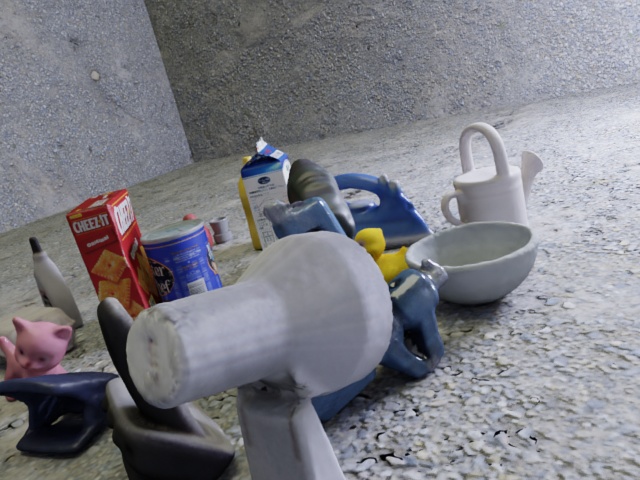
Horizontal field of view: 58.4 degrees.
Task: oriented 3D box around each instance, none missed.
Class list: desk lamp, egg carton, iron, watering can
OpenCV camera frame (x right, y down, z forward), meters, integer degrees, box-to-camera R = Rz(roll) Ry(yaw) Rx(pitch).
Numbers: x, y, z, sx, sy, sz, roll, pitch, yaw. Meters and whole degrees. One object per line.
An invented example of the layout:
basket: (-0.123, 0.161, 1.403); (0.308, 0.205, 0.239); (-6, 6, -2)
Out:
desk lamp: (-0.033, 0.117, 0.391); (0.117, 0.214, 0.204); (-2, 20, 38)
egg carton: (-0.465, 0.155, 0.912); (0.149, 0.069, 0.107); (-3, 19, 35)
iron: (0.082, -0.062, 1.048); (0.257, 0.141, 0.119); (-2, 20, 38)
watering can: (0.259, -0.085, 0.870); (0.173, 0.194, 0.100); (-27, 20, -38)

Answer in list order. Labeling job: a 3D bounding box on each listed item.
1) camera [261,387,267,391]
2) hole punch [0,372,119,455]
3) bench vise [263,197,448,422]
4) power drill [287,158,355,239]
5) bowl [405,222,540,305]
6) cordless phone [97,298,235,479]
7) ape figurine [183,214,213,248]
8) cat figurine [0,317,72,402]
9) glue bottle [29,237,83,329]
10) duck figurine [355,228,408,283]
camera: (-0.065, 0.107, 0.664); (0.143, 0.101, 0.137); (-11, 16, 12)
hole punch: (-0.290, 0.175, 0.644); (0.108, 0.091, 0.101); (-7, 17, 24)
bench vise: (0.026, 0.047, 0.568); (0.121, 0.220, 0.208); (1, 22, 44)
power drill: (0.007, 0.003, 0.762); (0.075, 0.208, 0.229); (-16, 16, -6)
bowl: (0.196, 0.037, 0.727); (0.167, 0.075, 0.167); (-13, 16, 4)
cordless phone: (-0.157, 0.126, 0.519); (0.094, 0.185, 0.147); (-23, 18, -27)
ape figurine: (-0.286, -0.017, 1.311); (0.078, 0.092, 0.076); (-23, 18, -27)
cat figurine: (-0.380, 0.150, 0.761); (0.127, 0.118, 0.067); (-5, 18, 29)
glue bottle: (-0.471, 0.076, 1.000); (0.077, 0.173, 0.037); (1, 22, 43)
duck figurine: (0.084, 0.023, 0.852); (0.104, 0.086, 0.077); (-16, 16, -5)
